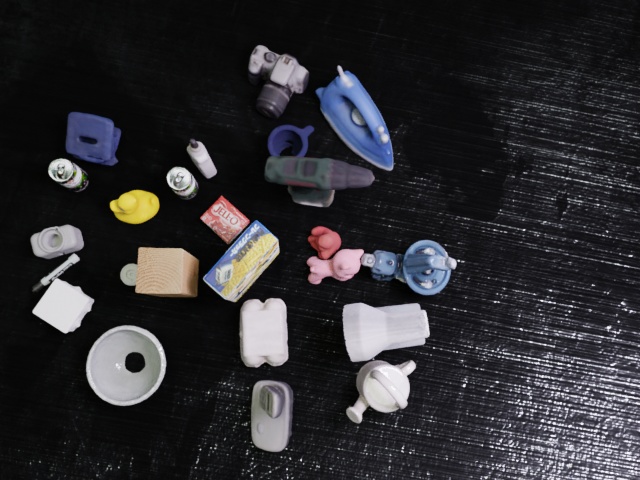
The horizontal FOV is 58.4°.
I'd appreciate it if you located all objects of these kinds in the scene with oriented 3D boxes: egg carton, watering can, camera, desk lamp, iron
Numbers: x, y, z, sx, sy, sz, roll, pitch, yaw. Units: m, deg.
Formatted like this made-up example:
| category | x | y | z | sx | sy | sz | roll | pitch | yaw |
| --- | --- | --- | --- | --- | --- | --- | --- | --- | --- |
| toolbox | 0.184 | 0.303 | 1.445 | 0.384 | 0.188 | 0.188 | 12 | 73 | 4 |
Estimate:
| category | x | y | z | sx | sy | sz | roll | pitch | yaw |
| --- | --- | --- | --- | --- | --- | --- | --- | --- | --- |
| egg carton | -0.126 | 0.207 | 1.277 | 0.107 | 0.069 | 0.150 | -3 | 82 | -4 |
| watering can | 0.134 | 0.321 | 1.217 | 0.101 | 0.194 | 0.173 | 30 | 81 | 1 |
| camera | -0.112 | -0.367 | 1.341 | 0.143 | 0.100 | 0.137 | 24 | 81 | 0 |
| desk lamp | 0.142 | 0.187 | 1.226 | 0.203 | 0.213 | 0.118 | -7 | 83 | -5 |
| iron | 0.102 | -0.283 | 1.324 | 0.119 | 0.141 | 0.258 | -36 | 86 | -8 |

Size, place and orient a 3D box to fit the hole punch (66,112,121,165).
| category | x | y | z | sx | sy | sz | roll | pitch | yaw |
| --- | --- | --- | --- | --- | --- | --- | --- | --- | --- |
| hole punch | -0.515 | -0.228 | 1.299 | 0.108 | 0.091 | 0.101 | 11 | 82 | -2 |

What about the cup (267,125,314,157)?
| category | x | y | z | sx | sy | sz | roll | pitch | yaw |
| --- | --- | --- | --- | --- | --- | --- | --- | --- | --- |
| cup | -0.065 | -0.218 | 1.327 | 0.118 | 0.095 | 0.091 | -38 | 86 | -8 |

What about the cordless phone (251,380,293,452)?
| category | x | y | z | sx | sy | sz | roll | pitch | yaw |
| --- | --- | --- | --- | --- | --- | --- | --- | --- | --- |
| cordless phone | -0.101 | 0.374 | 1.198 | 0.094 | 0.185 | 0.148 | -1 | 82 | -4 |

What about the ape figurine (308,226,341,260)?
| category | x | y | z | sx | sy | sz | roll | pitch | yaw |
| --- | --- | --- | --- | --- | --- | --- | --- | --- | --- |
| ape figurine | 0.012 | 0.005 | 1.303 | 0.076 | 0.092 | 0.078 | 0 | 82 | -4 |

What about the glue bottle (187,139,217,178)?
| category | x | y | z | sx | sy | sz | roll | pitch | yaw |
| --- | --- | --- | --- | --- | --- | --- | --- | --- | --- |
| glue bottle | -0.268 | -0.192 | 1.269 | 0.037 | 0.173 | 0.078 | -35 | 86 | -7 |

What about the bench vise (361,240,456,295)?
| category | x | y | z | sx | sy | sz | roll | pitch | yaw |
| --- | --- | --- | --- | --- | --- | --- | --- | --- | --- |
| bench vise | 0.201 | 0.065 | 1.243 | 0.207 | 0.219 | 0.121 | -10 | 83 | -5 |

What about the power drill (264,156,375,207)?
| category | x | y | z | sx | sy | sz | roll | pitch | yaw |
| --- | --- | --- | --- | --- | --- | --- | --- | --- | --- |
| power drill | -0.006 | -0.132 | 1.262 | 0.229 | 0.208 | 0.076 | 7 | 82 | -3 |

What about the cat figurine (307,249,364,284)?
| category | x | y | z | sx | sy | sz | roll | pitch | yaw |
| --- | --- | --- | --- | --- | --- | --- | --- | --- | --- |
| cat figurine | 0.036 | 0.058 | 1.285 | 0.128 | 0.117 | 0.067 | -9 | 83 | -5 |

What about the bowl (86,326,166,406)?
| category | x | y | z | sx | sy | sz | roll | pitch | yaw |
| --- | --- | --- | --- | --- | --- | --- | --- | --- | --- |
| bowl | -0.413 | 0.271 | 1.246 | 0.167 | 0.074 | 0.167 | 1 | 82 | -4 |

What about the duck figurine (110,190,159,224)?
| category | x | y | z | sx | sy | sz | roll | pitch | yaw |
| --- | --- | --- | --- | --- | --- | --- | --- | --- | --- |
| duck figurine | -0.419 | -0.080 | 1.288 | 0.104 | 0.086 | 0.077 | -11 | 83 | -5 |
